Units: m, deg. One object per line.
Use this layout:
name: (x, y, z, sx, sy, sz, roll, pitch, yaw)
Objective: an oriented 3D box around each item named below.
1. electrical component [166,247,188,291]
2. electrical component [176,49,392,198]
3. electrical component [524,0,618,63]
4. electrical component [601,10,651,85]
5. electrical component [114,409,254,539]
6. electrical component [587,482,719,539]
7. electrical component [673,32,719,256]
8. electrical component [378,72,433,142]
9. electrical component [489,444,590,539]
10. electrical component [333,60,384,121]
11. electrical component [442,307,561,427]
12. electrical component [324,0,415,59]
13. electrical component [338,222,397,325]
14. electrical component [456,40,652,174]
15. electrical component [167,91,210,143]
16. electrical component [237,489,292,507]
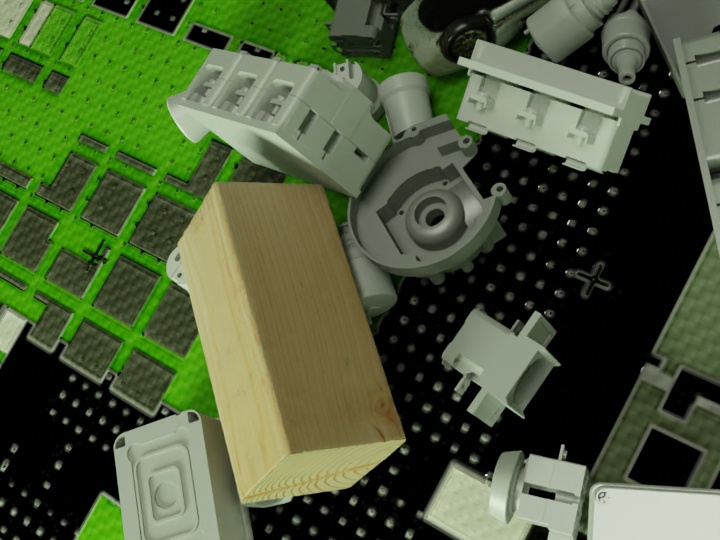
electrical component: (-0.126, 0.002, 0.851, 0.040, 0.046, 0.040, -8, 68, 21)
electrical component: (-0.057, -0.117, 0.813, 0.150, 0.089, 0.061, 23, 80, 51)
electrical component: (0.157, -0.184, 0.777, 0.078, 0.040, 0.040, -35, 60, 26)
electrical component: (0.190, -0.156, 0.769, 0.035, 0.035, 0.061, -8, 47, 21)
electrical component: (-0.127, 0.167, 0.784, 0.078, 0.057, 0.113, -21, 64, 16)
electrical component: (0.192, 0.186, 0.638, 0.109, 0.056, 0.108, -1, 71, 23)
electrical component: (0.249, -0.047, 0.670, 0.060, 0.105, 0.186, -13, 67, 19)
electrical component: (0.037, -0.123, 0.829, 0.040, 0.040, 0.046, -18, 70, 17)
electrical component: (0.115, 0.144, 0.694, 0.055, 0.048, 0.066, 10, 76, 19)
electrical component: (-0.005, -0.140, 0.850, 0.040, 0.046, 0.040, -8, 68, 21)
electrical component: (0.095, 0.062, 0.735, 0.064, 0.042, 0.081, 34, 86, 31)
electrical component: (0.006, -0.207, 0.873, 0.081, 0.042, 0.063, 7, 78, 27)
electrical component: (0.000, 0.000, 0.799, 0.040, 0.040, 0.078, -25, 63, 14)
electrical component: (0.135, -0.115, 0.768, 0.121, 0.079, 0.063, 25, 105, 29)
electrical component: (-0.128, -0.140, 0.905, 0.055, 0.045, 0.045, -30, 62, 11)
electrical component: (-0.070, 0.138, 0.778, 0.043, 0.043, 0.062, -19, 63, 17)
